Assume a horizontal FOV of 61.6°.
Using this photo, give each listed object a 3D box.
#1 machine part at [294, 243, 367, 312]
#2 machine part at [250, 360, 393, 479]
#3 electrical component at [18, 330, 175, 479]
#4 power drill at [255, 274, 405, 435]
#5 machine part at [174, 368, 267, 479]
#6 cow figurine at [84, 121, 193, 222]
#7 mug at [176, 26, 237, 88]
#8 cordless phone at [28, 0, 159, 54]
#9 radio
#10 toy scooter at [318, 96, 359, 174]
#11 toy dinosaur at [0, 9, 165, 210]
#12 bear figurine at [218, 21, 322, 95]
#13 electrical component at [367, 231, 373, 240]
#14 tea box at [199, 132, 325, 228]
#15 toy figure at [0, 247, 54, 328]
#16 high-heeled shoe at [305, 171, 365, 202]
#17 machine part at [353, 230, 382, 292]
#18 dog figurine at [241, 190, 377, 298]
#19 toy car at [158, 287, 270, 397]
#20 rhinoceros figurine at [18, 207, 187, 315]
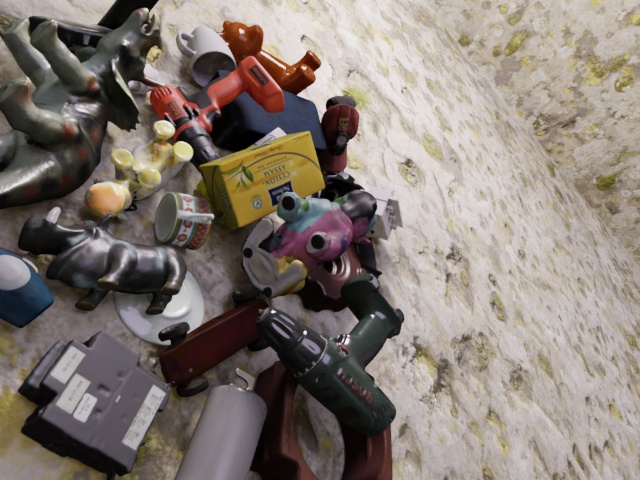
[{"bbox_3d":[0.005,0.041,0.940,0.179,0.056,0.179,29,42,-30],"label":"machine part"},{"bbox_3d":[0.003,0.264,0.734,0.201,0.087,0.201,32,43,-28],"label":"machine part"},{"bbox_3d":[-0.235,0.165,0.561,0.134,0.058,0.115,43,35,-17],"label":"electrical component"},{"bbox_3d":[0.033,0.131,0.736,0.232,0.086,0.207,50,32,-8],"label":"power drill"},{"bbox_3d":[-0.117,0.255,0.606,0.079,0.079,0.243,41,39,-20],"label":"machine part"},{"bbox_3d":[-0.251,-0.080,0.721,0.068,0.098,0.167,45,53,-7],"label":"cow figurine"},{"bbox_3d":[-0.215,-0.342,0.979,0.109,0.081,0.107,13,41,-39],"label":"mug"},{"bbox_3d":[-0.304,-0.316,0.757,0.146,0.184,0.088,-13,77,-53],"label":"cordless phone"},{"bbox_3d":[-0.099,-0.219,1.003,0.229,0.073,0.131,7,58,-41],"label":"radio"},{"bbox_3d":[0.032,-0.202,1.101,0.075,0.184,0.135,6,77,-8],"label":"toy scooter"},{"bbox_3d":[-0.318,-0.134,0.655,0.192,0.131,0.405,52,41,-48],"label":"toy dinosaur"},{"bbox_3d":[-0.109,-0.376,1.084,0.195,0.132,0.120,47,32,-22],"label":"bear figurine"},{"bbox_3d":[0.063,-0.032,1.008,0.102,0.045,0.078,-9,81,-71],"label":"electrical component"},{"bbox_3d":[-0.084,-0.094,0.811,0.169,0.068,0.098,-30,111,-33],"label":"tea box"},{"bbox_3d":[-0.344,0.021,0.552,0.154,0.058,0.064,48,15,-8],"label":"toy figure"},{"bbox_3d":[0.025,-0.078,1.009,0.145,0.086,0.249,24,23,-9],"label":"high-heeled shoe"},{"bbox_3d":[0.084,0.033,1.054,0.084,0.039,0.139,24,47,-30],"label":"machine part"},{"bbox_3d":[-0.002,-0.003,0.841,0.108,0.191,0.219,50,23,15],"label":"dog figurine"},{"bbox_3d":[-0.135,0.130,0.710,0.202,0.053,0.089,-26,103,-53],"label":"toy car"},{"bbox_3d":[-0.247,0.021,0.629,0.190,0.073,0.112,17,50,-30],"label":"rhinoceros figurine"}]
